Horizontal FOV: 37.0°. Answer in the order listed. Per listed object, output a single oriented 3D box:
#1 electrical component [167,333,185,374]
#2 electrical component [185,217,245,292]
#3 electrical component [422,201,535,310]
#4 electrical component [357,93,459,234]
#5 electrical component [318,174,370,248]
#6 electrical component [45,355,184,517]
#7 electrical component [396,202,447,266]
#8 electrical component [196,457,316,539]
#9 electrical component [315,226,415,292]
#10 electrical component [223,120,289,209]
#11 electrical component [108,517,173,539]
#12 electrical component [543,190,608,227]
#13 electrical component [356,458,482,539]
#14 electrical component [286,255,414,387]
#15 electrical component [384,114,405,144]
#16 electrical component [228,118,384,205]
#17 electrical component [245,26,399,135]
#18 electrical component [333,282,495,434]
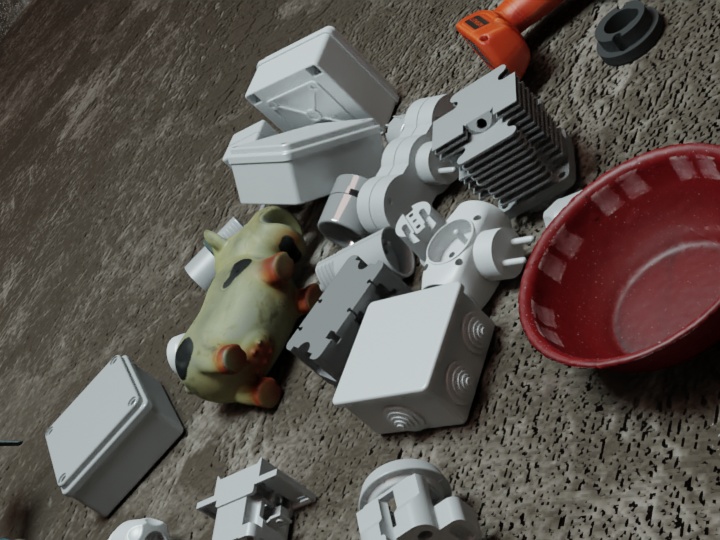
[{"bbox_3d":[-0.147,0.074,0.982,0.046,0.040,0.040,-21,39,30],"label":"electrical component"},{"bbox_3d":[-0.130,-0.017,1.065,0.081,0.043,0.043,-46,30,3],"label":"electrical component"},{"bbox_3d":[0.090,-0.010,0.769,0.079,0.044,0.077,-9,47,47],"label":"electrical component"},{"bbox_3d":[0.059,-0.088,0.895,0.074,0.052,0.138,1,55,53],"label":"electrical component"},{"bbox_3d":[-0.005,-0.048,0.930,0.055,0.055,0.047,-3,55,51],"label":"electrical component"},{"bbox_3d":[-0.225,0.148,0.976,0.108,0.056,0.109,-48,30,-1],"label":"electrical component"},{"bbox_3d":[0.055,-0.025,0.831,0.040,0.046,0.040,-32,33,24],"label":"electrical component"},{"bbox_3d":[-0.076,0.176,0.765,0.081,0.042,0.063,-28,36,31],"label":"electrical component"},{"bbox_3d":[0.000,0.000,0.875,0.081,0.043,0.043,-26,36,33],"label":"electrical component"},{"bbox_3d":[-0.094,-0.089,1.063,0.047,0.083,0.075,-19,40,40],"label":"electrical component"},{"bbox_3d":[-0.178,0.218,0.845,0.062,0.043,0.043,-17,41,43],"label":"electrical component"},{"bbox_3d":[0.157,-0.034,0.713,0.062,0.043,0.043,-23,38,34],"label":"electrical component"},{"bbox_3d":[0.030,0.151,0.641,0.078,0.058,0.057,-38,34,17],"label":"electrical component"},{"bbox_3d":[-0.001,0.043,0.813,0.089,0.056,0.050,-55,30,-14],"label":"electrical component"},{"bbox_3d":[0.046,-0.122,0.968,0.040,0.040,0.046,-49,23,-4],"label":"electrical component"},{"bbox_3d":[-0.048,-0.099,0.998,0.109,0.056,0.109,-21,15,-32],"label":"electrical component"},{"bbox_3d":[-0.037,-0.173,1.067,0.109,0.109,0.056,-15,45,43],"label":"electrical component"},{"bbox_3d":[0.039,0.063,0.743,0.100,0.048,0.099,-15,42,43],"label":"electrical component"}]
